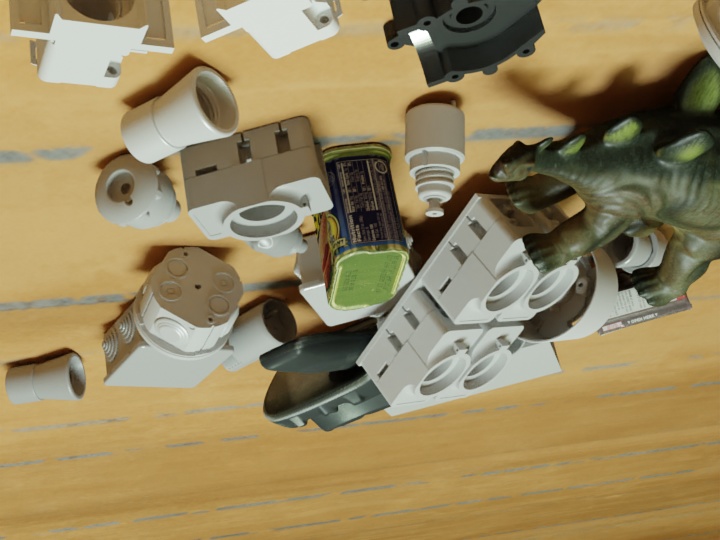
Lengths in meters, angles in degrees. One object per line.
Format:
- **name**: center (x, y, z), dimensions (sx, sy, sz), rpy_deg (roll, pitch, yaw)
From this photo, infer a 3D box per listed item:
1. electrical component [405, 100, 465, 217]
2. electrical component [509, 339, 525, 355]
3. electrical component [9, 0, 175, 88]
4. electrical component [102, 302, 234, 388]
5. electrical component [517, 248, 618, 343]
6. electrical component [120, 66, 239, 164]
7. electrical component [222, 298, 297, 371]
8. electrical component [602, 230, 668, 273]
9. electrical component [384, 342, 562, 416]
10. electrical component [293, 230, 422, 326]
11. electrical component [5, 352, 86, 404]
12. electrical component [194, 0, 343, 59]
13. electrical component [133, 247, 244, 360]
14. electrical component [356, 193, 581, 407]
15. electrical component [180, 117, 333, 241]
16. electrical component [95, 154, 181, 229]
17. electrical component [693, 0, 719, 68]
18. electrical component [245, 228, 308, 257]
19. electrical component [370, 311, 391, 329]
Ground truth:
- **electrical component**: center (0.050, -0.074, 0.716), dimensions (0.040, 0.078, 0.040), rpy_deg (1, 164, 0)
- **electrical component**: center (0.109, 0.035, 0.987), dimensions (0.044, 0.077, 0.079), rpy_deg (-37, 115, -6)
- **electrical component**: center (-0.141, -0.127, 0.554), dimensions (0.081, 0.042, 0.064), rpy_deg (2, 154, -26)
- **electrical component**: center (-0.171, 0.065, 0.946), dimensions (0.100, 0.048, 0.100), rpy_deg (6, 150, -33)
- **electrical component**: center (0.171, 0.015, 0.930), dimensions (0.099, 0.099, 0.064), rpy_deg (-30, 156, 35)
- **electrical component**: center (-0.112, -0.090, 0.649), dimensions (0.065, 0.044, 0.044), rpy_deg (-20, 155, 29)
- **electrical component**: center (-0.101, 0.061, 0.976), dimensions (0.081, 0.043, 0.043), rpy_deg (-29, 150, 34)
- **electrical component**: center (0.241, -0.020, 0.949), dimensions (0.055, 0.045, 0.045), rpy_deg (12, 147, -42)
- **electrical component**: center (0.101, 0.085, 1.095), dimensions (0.186, 0.060, 0.105), rpy_deg (-16, 155, 11)
- **electrical component**: center (0.000, 0.000, 0.881), dimensions (0.100, 0.048, 0.099), rpy_deg (-15, 155, 8)
- **electrical component**: center (-0.290, 0.102, 0.985), dimensions (0.065, 0.044, 0.044), rpy_deg (-9, 156, 6)
- **electrical component**: center (-0.043, -0.145, 0.559), dimensions (0.081, 0.042, 0.064), rpy_deg (-18, 156, 16)
- **electrical component**: center (-0.134, 0.026, 0.843), dimensions (0.080, 0.080, 0.051), rpy_deg (1, 147, -26)
- **electrical component**: center (0.094, 0.030, 0.877), dimensions (0.105, 0.060, 0.186), rpy_deg (0, 134, -45)
- **electrical component**: center (-0.068, -0.057, 0.720), dimensions (0.089, 0.055, 0.050), rpy_deg (-14, 156, 6)
- **electrical component**: center (-0.144, -0.048, 0.723), dimensions (0.048, 0.048, 0.062), rpy_deg (-20, 161, 17)
- **electrical component**: center (0.243, -0.143, 0.643), dimensions (0.080, 0.080, 0.051), rpy_deg (10, 143, -38)
- **electrical component**: center (-0.061, -0.026, 0.817), dimensions (0.035, 0.035, 0.061), rpy_deg (-23, 155, 24)
- **electrical component**: center (0.036, 0.038, 0.962), dimensions (0.081, 0.063, 0.042), rpy_deg (8, 148, -35)
